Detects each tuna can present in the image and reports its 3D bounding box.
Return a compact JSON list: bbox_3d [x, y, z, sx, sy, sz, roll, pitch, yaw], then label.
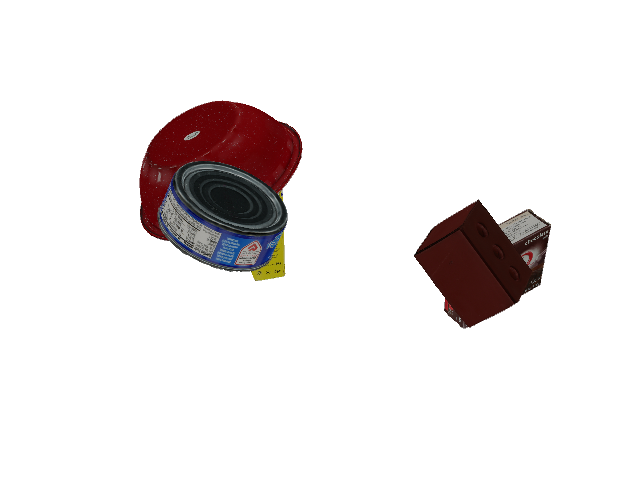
[{"bbox_3d":[-0.066,-0.018,0.736,0.086,0.034,0.086,20,30,-12],"label":"tuna can"}]

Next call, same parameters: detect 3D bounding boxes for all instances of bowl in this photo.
[{"bbox_3d":[-0.100,-0.073,0.935,0.162,0.055,0.162,-19,36,15],"label":"bowl"}]

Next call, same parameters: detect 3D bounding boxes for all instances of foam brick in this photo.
[{"bbox_3d":[0.123,0.019,0.855,0.051,0.078,0.053,-32,10,35],"label":"foam brick"}]

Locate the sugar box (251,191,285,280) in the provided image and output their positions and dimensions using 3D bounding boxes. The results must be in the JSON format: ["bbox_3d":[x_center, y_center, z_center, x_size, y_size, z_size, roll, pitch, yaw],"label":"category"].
[{"bbox_3d":[-0.074,-0.049,1.323,0.048,0.176,0.093,-9,25,-11],"label":"sugar box"}]

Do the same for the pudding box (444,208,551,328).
[{"bbox_3d":[0.183,0.029,1.108,0.113,0.090,0.039,-28,51,-25],"label":"pudding box"}]
